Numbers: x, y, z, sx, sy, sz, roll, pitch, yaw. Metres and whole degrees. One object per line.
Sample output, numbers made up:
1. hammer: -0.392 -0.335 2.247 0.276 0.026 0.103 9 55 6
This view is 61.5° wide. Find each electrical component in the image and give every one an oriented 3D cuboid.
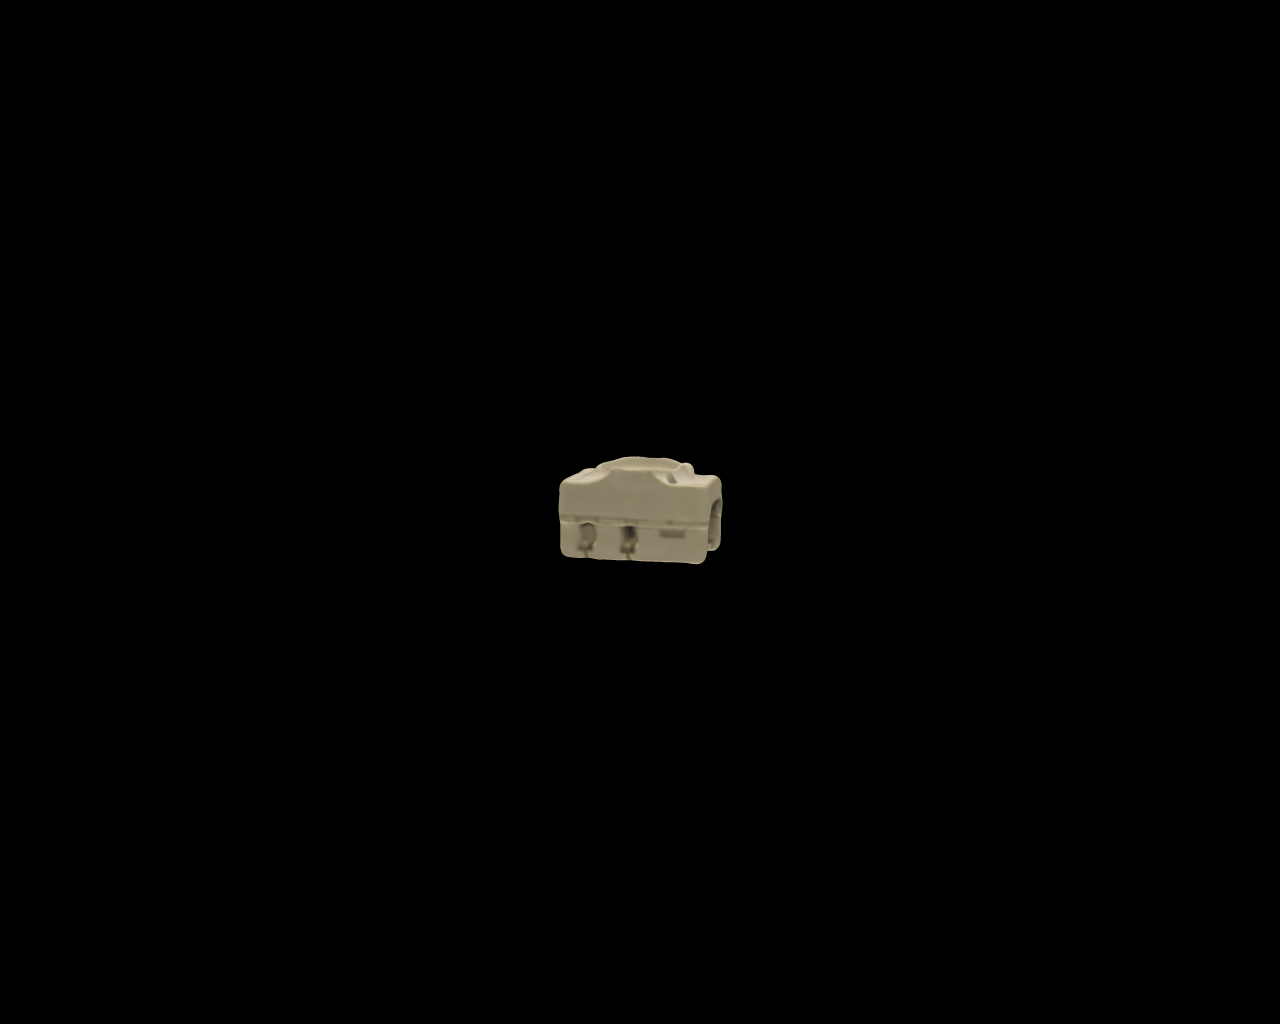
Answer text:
1. electrical component: 0.001 -0.003 0.650 0.089 0.055 0.050 3 12 16
